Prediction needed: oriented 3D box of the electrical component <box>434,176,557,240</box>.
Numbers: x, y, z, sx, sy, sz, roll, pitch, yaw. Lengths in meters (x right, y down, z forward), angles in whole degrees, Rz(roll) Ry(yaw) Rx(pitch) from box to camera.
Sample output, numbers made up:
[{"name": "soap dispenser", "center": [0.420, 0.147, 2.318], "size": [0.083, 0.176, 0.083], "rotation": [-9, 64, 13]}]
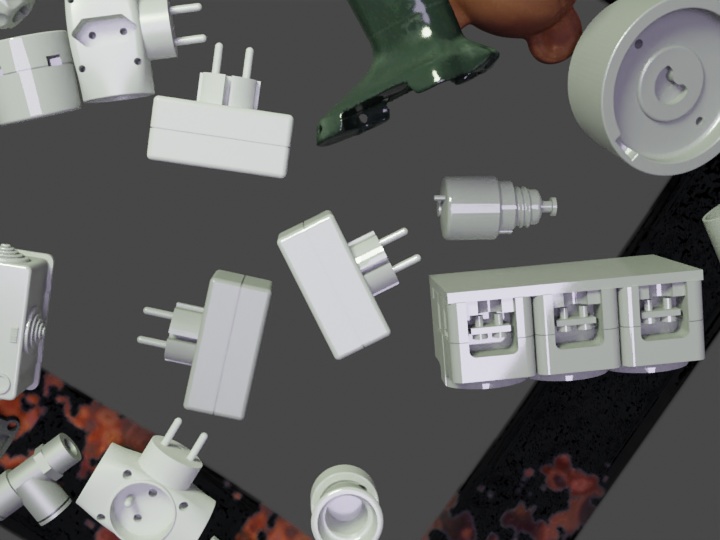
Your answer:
[{"name": "electrical component", "center": [0.084, -0.039, 0.677], "size": [0.078, 0.040, 0.040], "rotation": [-1, 97, -3]}]

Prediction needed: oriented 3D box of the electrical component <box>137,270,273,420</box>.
[{"name": "electrical component", "center": [-0.100, 0.042, 0.672], "size": [0.076, 0.047, 0.083], "rotation": [12, 96, -5]}]

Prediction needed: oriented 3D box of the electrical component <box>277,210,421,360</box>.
[{"name": "electrical component", "center": [0.000, 0.000, 0.673], "size": [0.076, 0.047, 0.083], "rotation": [-26, 97, 0]}]

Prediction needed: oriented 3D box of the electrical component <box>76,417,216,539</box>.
[{"name": "electrical component", "center": [-0.126, 0.132, 0.682], "size": [0.077, 0.044, 0.079], "rotation": [31, 94, -6]}]

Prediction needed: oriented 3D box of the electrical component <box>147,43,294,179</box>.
[{"name": "electrical component", "center": [-0.081, -0.099, 0.657], "size": [0.083, 0.047, 0.075], "rotation": [8, 96, -4]}]

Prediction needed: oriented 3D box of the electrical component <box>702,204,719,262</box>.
[{"name": "electrical component", "center": [0.265, -0.029, 0.663], "size": [0.099, 0.099, 0.064], "rotation": [-29, 91, 0]}]

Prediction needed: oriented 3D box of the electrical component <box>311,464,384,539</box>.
[{"name": "electrical component", "center": [-0.009, 0.152, 0.685], "size": [0.045, 0.055, 0.045], "rotation": [0, 96, -3]}]

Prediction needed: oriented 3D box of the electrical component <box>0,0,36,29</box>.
[{"name": "electrical component", "center": [-0.227, -0.175, 0.647], "size": [0.061, 0.035, 0.035], "rotation": [42, 93, -4]}]

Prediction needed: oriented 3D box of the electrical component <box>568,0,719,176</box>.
[{"name": "electrical component", "center": [0.179, -0.117, 0.659], "size": [0.108, 0.060, 0.108], "rotation": [-7, 112, -18]}]

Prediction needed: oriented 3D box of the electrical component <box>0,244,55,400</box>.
[{"name": "electrical component", "center": [-0.242, 0.030, 0.661], "size": [0.100, 0.048, 0.099], "rotation": [9, 96, -3]}]

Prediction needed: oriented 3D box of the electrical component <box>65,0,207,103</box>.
[{"name": "electrical component", "center": [-0.134, -0.145, 0.651], "size": [0.079, 0.043, 0.077], "rotation": [-8, 96, -4]}]

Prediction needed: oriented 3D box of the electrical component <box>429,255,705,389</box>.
[{"name": "electrical component", "center": [0.124, 0.032, 0.662], "size": [0.150, 0.089, 0.061], "rotation": [-5, 97, -3]}]

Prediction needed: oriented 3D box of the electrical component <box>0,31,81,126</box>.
[{"name": "electrical component", "center": [-0.198, -0.115, 0.646], "size": [0.055, 0.055, 0.047], "rotation": [-12, 101, -2]}]

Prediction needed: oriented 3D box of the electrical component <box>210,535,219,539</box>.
[{"name": "electrical component", "center": [-0.072, 0.233, 0.687], "size": [0.121, 0.063, 0.078], "rotation": [42, 93, -7]}]
